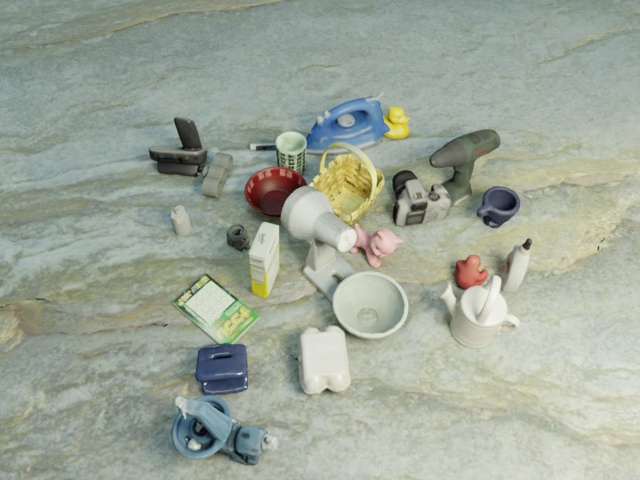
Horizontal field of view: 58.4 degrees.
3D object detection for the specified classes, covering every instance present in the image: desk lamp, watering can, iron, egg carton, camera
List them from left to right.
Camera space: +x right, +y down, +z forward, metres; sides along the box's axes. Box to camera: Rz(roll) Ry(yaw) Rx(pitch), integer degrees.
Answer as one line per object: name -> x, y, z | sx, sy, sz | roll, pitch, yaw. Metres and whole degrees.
egg carton -> 0.006, 0.254, 1.215 | 0.107, 0.069, 0.150 | -4, 55, -5
desk lamp -> 0.012, 0.005, 1.301 | 0.118, 0.214, 0.202 | -35, 63, -23
iron -> 0.065, -0.325, 1.576 | 0.259, 0.141, 0.118 | -19, 58, -15
camera -> 0.248, -0.120, 1.464 | 0.143, 0.101, 0.136 | -9, 56, -8
watering can -> 0.339, 0.147, 1.224 | 0.173, 0.194, 0.101 | 2, 55, 0

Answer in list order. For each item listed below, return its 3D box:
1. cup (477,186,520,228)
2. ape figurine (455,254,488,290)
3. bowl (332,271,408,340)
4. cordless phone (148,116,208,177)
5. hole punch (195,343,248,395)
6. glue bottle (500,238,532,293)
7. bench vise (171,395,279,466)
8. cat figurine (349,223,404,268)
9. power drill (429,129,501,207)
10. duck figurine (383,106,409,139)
cup -> 0.435, -0.068, 1.438 | 0.118, 0.095, 0.091 | -25, 59, -18
ape figurine -> 0.354, 0.068, 1.342 | 0.076, 0.092, 0.077 | -38, 64, -24
bowl -> 0.110, 0.157, 1.282 | 0.167, 0.075, 0.167 | 1, 55, -1
cordless phone -> -0.376, -0.259, 1.490 | 0.147, 0.185, 0.094 | 1, 55, -1
hole punch -> -0.205, 0.260, 1.191 | 0.108, 0.091, 0.101 | -5, 55, -5
glue bottle -> 0.453, 0.048, 1.310 | 0.037, 0.173, 0.078 | 5, 55, 2
bench vise -> -0.183, 0.336, 1.059 | 0.207, 0.220, 0.121 | -4, 55, -4
cat figurine -> 0.131, 0.002, 1.365 | 0.127, 0.118, 0.067 | 31, 60, 19
power drill -> 0.351, -0.182, 1.445 | 0.230, 0.208, 0.075 | -32, 62, -21
duck figurine -> 0.208, -0.344, 1.628 | 0.104, 0.086, 0.078 | 24, 58, 15
